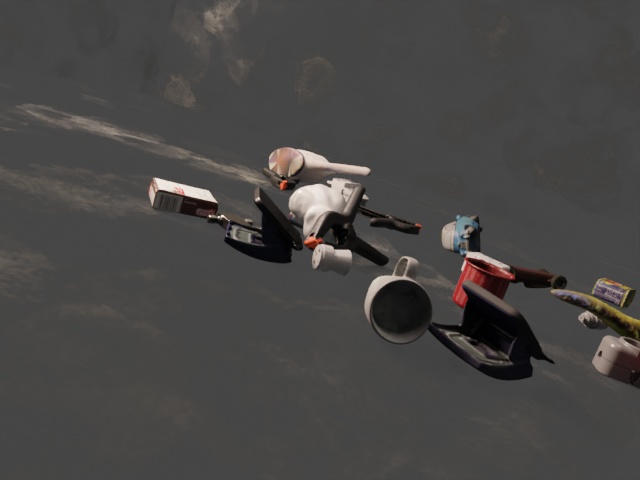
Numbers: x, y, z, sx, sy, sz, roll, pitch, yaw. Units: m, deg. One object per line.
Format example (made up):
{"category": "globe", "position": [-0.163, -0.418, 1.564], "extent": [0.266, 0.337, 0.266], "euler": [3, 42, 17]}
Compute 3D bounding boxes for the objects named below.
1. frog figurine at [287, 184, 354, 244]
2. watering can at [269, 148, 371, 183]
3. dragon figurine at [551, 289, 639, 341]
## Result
{"category": "frog figurine", "position": [0.003, -0.052, 1.031], "extent": [0.137, 0.123, 0.160], "euler": [37, -1, -6]}
{"category": "watering can", "position": [-0.022, -0.245, 1.722], "extent": [0.348, 0.104, 0.224], "euler": [6, 0, 41]}
{"category": "dragon figurine", "position": [0.660, 0.197, 0.990], "extent": [0.414, 0.122, 0.241], "euler": [31, 5, 31]}
